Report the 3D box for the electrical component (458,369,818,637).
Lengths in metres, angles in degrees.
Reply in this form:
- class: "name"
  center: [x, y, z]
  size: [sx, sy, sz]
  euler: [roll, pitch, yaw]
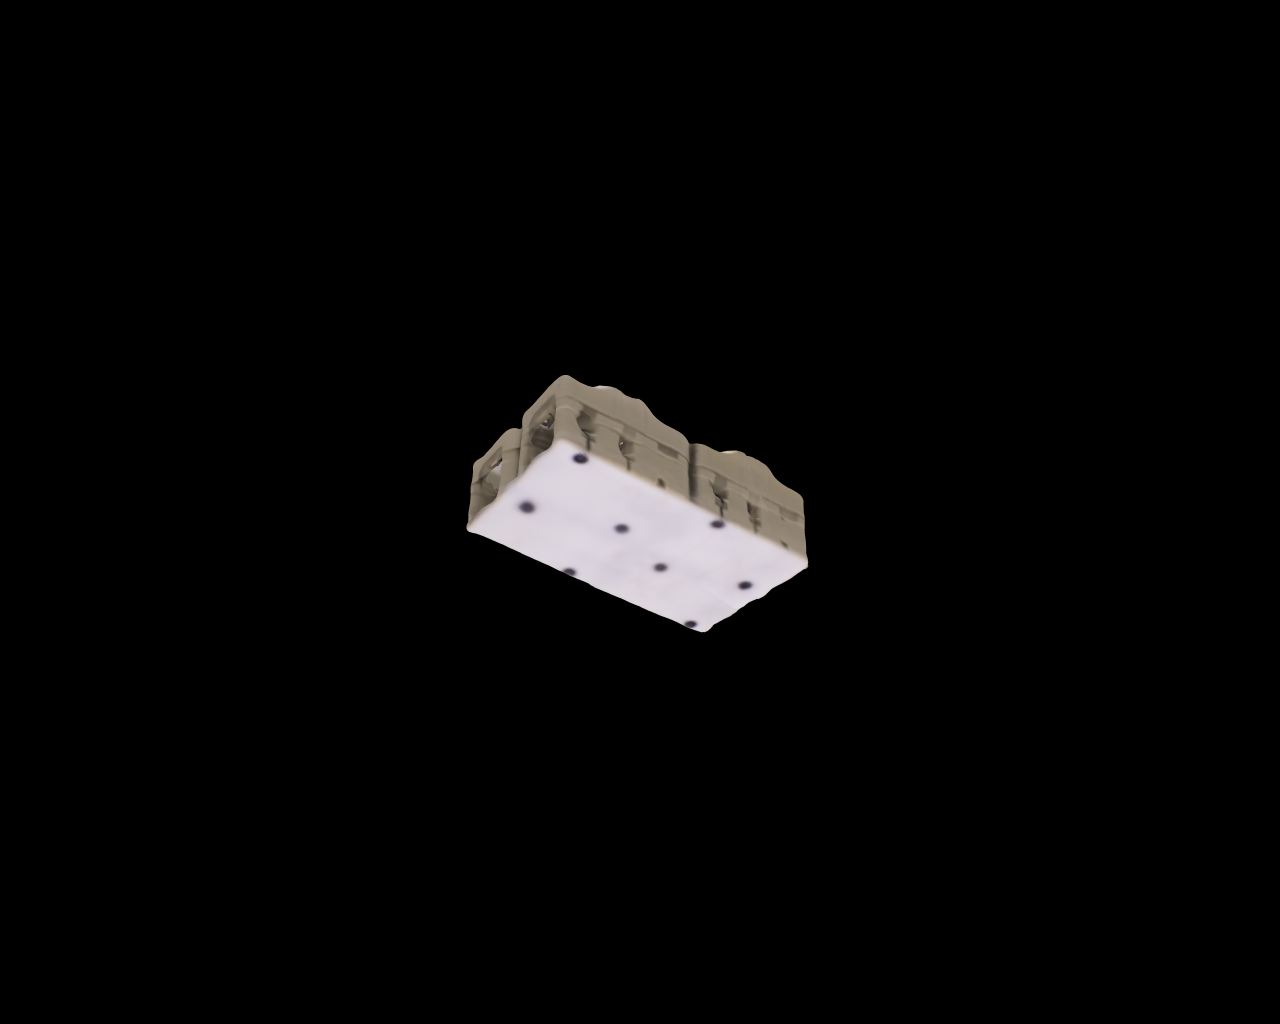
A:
- class: "electrical component"
  center: [0.001, -0.003, 0.650]
  size: [0.186, 0.060, 0.105]
  euler: [25, -45, -28]
